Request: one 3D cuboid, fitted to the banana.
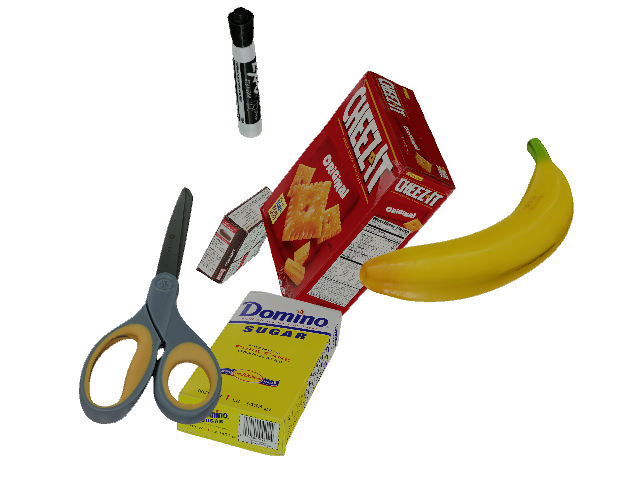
[{"bbox_3d":[0.109,-0.002,0.685,0.070,0.037,0.197,34,47,26],"label":"banana"}]

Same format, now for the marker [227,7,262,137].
[{"bbox_3d":[-0.057,-0.127,0.813,0.020,0.020,0.121,0,-39,1],"label":"marker"}]

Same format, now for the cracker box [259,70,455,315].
[{"bbox_3d":[0.029,-0.044,1.111,0.072,0.164,0.214,19,-54,-31],"label":"cracker box"}]

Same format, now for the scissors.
[{"bbox_3d":[-0.089,0.044,0.708,0.096,0.201,0.016,20,-42,7],"label":"scissors"}]

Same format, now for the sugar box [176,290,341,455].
[{"bbox_3d":[-0.048,0.109,0.925,0.093,0.048,0.176,13,32,10],"label":"sugar box"}]

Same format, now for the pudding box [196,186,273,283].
[{"bbox_3d":[-0.096,-0.007,1.305,0.039,0.090,0.113,34,31,7],"label":"pudding box"}]
